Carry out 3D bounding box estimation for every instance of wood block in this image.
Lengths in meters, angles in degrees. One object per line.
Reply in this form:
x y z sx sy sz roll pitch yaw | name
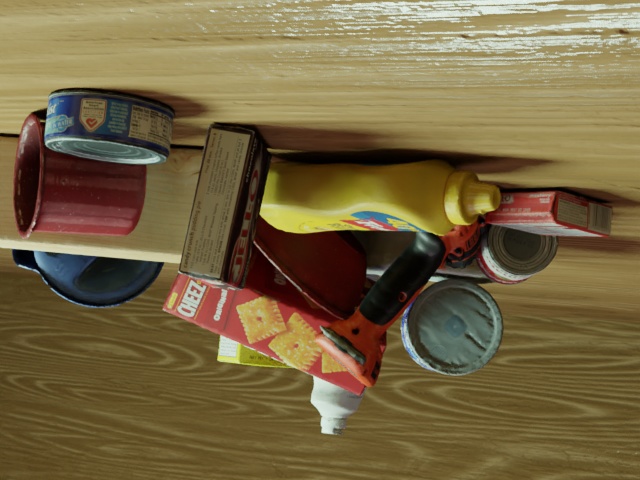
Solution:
-0.188 -0.033 0.912 0.206 0.091 0.090 4 175 10 | wood block

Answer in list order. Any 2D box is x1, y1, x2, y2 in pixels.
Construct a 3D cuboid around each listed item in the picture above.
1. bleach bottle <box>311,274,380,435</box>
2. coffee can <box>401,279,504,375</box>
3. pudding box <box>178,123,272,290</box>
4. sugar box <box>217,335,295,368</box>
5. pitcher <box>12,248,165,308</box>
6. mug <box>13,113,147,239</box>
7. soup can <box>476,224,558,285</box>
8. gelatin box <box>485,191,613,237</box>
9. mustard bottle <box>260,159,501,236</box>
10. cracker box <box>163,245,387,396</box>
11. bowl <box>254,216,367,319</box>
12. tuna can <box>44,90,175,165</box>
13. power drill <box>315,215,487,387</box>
0.022 0.110 1.302 0.068 0.251 0.102 1 172 41 | bleach bottle
0.145 0.099 1.198 0.103 0.103 0.140 5 174 2 | coffee can
-0.069 -0.022 0.792 0.039 0.113 0.090 9 175 5 | pudding box
-0.062 0.056 1.229 0.093 0.176 0.048 11 174 -44 | sugar box
-0.235 -0.001 1.146 0.149 0.145 0.243 33 171 -13 | pitcher
-0.186 -0.040 0.813 0.081 0.093 0.117 3 152 -28 | mug
0.190 0.006 1.037 0.068 0.068 0.102 5 173 3 | soup can
0.200 -0.023 0.930 0.089 0.030 0.073 11 174 -42 | gelatin box
0.050 -0.033 0.836 0.192 0.058 0.096 1 171 34 | mustard bottle
-0.037 0.058 1.101 0.213 0.072 0.164 25 -161 -4 | cracker box
-0.007 0.001 1.013 0.162 0.055 0.162 44 -171 -9 | bowl
-0.144 -0.076 0.728 0.086 0.034 0.086 6 174 0 | tuna can
0.079 0.043 0.970 0.057 0.187 0.184 36 175 18 | power drill
